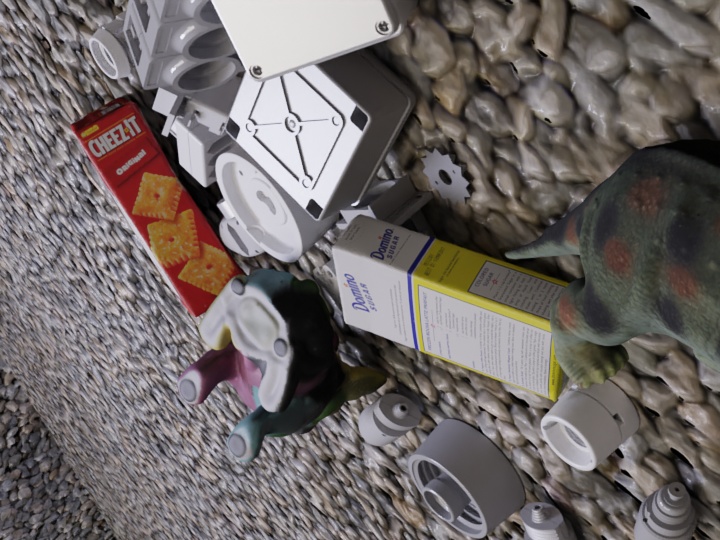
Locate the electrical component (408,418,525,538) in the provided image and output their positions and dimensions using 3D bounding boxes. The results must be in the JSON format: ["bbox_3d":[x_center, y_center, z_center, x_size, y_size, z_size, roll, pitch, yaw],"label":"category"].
[{"bbox_3d":[0.092,0.199,0.998,0.108,0.060,0.108,39,152,25],"label":"electrical component"}]

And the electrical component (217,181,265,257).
[{"bbox_3d":[-0.110,-0.055,1.021,0.079,0.043,0.077,57,155,-14],"label":"electrical component"}]

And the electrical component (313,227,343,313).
[{"bbox_3d":[0.000,0.000,0.885,0.081,0.064,0.042,51,157,0],"label":"electrical component"}]

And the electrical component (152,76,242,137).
[{"bbox_3d":[-0.134,-0.149,0.904,0.064,0.081,0.042,24,158,-9],"label":"electrical component"}]

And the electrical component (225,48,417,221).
[{"bbox_3d":[-0.030,-0.111,0.760,0.109,0.056,0.108,45,135,15],"label":"electrical component"}]

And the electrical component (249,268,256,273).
[{"bbox_3d":[-0.097,0.042,1.097,0.064,0.081,0.042,-4,151,30],"label":"electrical component"}]

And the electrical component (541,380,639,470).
[{"bbox_3d":[0.164,0.110,0.772,0.055,0.047,0.055,39,153,25],"label":"electrical component"}]

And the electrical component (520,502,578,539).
[{"bbox_3d":[0.167,0.236,0.940,0.043,0.043,0.081,15,137,52],"label":"electrical component"}]

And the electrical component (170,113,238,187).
[{"bbox_3d":[-0.150,-0.129,0.987,0.077,0.047,0.065,42,154,19],"label":"electrical component"}]

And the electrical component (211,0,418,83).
[{"bbox_3d":[-0.036,-0.184,0.653,0.109,0.056,0.108,-14,117,25],"label":"electrical component"}]

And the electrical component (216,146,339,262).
[{"bbox_3d":[-0.064,-0.067,0.906,0.108,0.060,0.108,39,153,25],"label":"electrical component"}]

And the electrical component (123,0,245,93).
[{"bbox_3d":[-0.111,-0.190,0.771,0.061,0.089,0.150,70,157,11],"label":"electrical component"}]

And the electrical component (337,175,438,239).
[{"bbox_3d":[0.024,-0.035,0.823,0.081,0.042,0.063,5,129,58],"label":"electrical component"}]

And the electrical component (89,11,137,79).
[{"bbox_3d":[-0.212,-0.205,0.980,0.066,0.055,0.048,32,149,36],"label":"electrical component"}]

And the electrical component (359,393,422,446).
[{"bbox_3d":[0.030,0.143,1.050,0.043,0.043,0.081,50,155,5],"label":"electrical component"}]

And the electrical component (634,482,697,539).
[{"bbox_3d":[0.221,0.176,0.771,0.040,0.040,0.078,37,151,30],"label":"electrical component"}]
